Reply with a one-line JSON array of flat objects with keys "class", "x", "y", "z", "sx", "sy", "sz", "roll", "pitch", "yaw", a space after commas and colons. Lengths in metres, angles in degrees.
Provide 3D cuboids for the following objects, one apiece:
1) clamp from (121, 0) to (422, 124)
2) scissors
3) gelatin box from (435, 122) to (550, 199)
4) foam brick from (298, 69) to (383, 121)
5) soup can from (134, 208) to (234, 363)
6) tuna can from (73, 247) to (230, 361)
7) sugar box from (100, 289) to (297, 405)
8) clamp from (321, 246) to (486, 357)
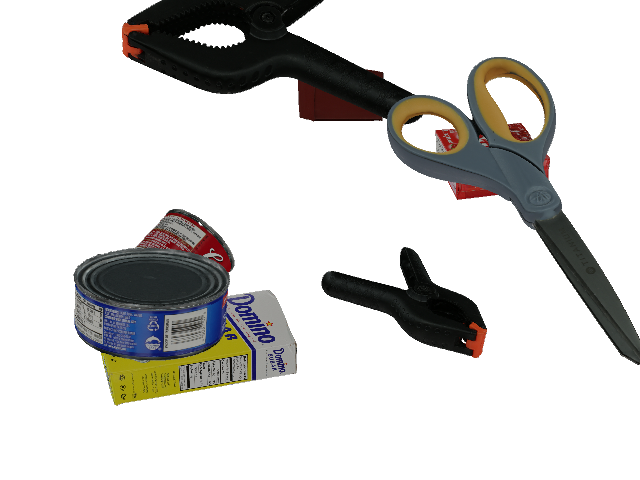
[{"class": "clamp", "x": -0.032, "y": -0.140, "z": 0.754, "sx": 0.209, "sy": 0.164, "sz": 0.036, "roll": -11, "pitch": -27, "yaw": -14}, {"class": "scissors", "x": 0.084, "y": -0.019, "z": 0.512, "sx": 0.096, "sy": 0.201, "sz": 0.016, "roll": -7, "pitch": -42, "yaw": 5}, {"class": "gelatin box", "x": 0.135, "y": -0.065, "z": 0.850, "sx": 0.073, "sy": 0.030, "sz": 0.089, "roll": -5, "pitch": 25, "yaw": -3}, {"class": "foam brick", "x": 0.021, "y": -0.151, "z": 1.108, "sx": 0.078, "sy": 0.051, "sz": 0.053, "roll": -3, "pitch": 13, "yaw": -19}, {"class": "soup can", "x": -0.123, "y": 0.034, "z": 0.813, "sx": 0.069, "sy": 0.068, "sz": 0.102, "roll": 0, "pitch": 43, "yaw": 51}, {"class": "tuna can", "x": -0.094, "y": 0.034, "z": 0.596, "sx": 0.086, "sy": 0.034, "sz": 0.086, "roll": 4, "pitch": 20, "yaw": -2}, {"class": "sugar box", "x": -0.118, "y": 0.099, "z": 1.016, "sx": 0.176, "sy": 0.048, "sz": 0.093, "roll": -11, "pitch": 35, "yaw": -14}, {"class": "clamp", "x": 0.099, "y": 0.056, "z": 1.032, "sx": 0.172, "sy": 0.039, "sz": 0.120, "roll": 29, "pitch": 42, "yaw": 32}]
